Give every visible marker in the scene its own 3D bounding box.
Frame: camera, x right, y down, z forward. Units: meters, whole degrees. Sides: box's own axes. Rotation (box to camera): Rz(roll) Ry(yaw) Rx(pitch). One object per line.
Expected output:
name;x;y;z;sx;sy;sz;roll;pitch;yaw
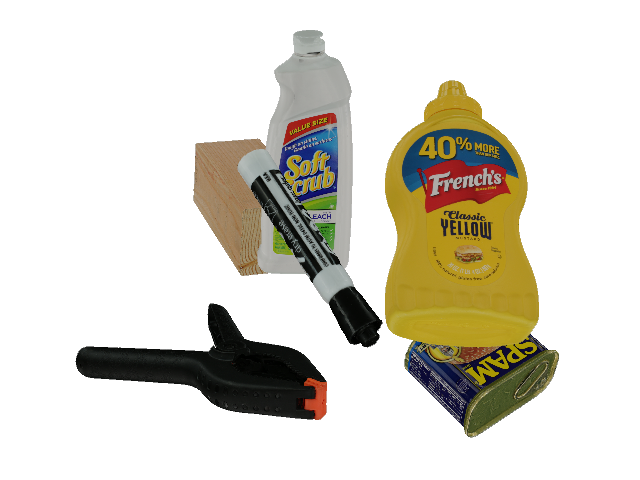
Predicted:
marker;-0.006;0.003;0.532;0.020;0.121;0.020;-26;-27;-15

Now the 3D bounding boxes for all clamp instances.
clamp;-0.073;0.100;0.886;0.210;0.036;0.164;12;20;31

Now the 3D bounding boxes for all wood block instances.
wood block;-0.087;-0.046;1.330;0.090;0.090;0.206;-6;29;-21

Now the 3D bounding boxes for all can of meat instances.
can of meat;0.134;0.103;0.899;0.102;0.057;0.084;-27;51;-27

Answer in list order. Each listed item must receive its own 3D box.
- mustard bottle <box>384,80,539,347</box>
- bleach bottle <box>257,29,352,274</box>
mustard bottle;0.092;-0.026;0.720;0.096;0.191;0.058;3;-29;-3
bleach bottle;-0.018;-0.090;1.098;0.102;0.251;0.068;0;26;3
